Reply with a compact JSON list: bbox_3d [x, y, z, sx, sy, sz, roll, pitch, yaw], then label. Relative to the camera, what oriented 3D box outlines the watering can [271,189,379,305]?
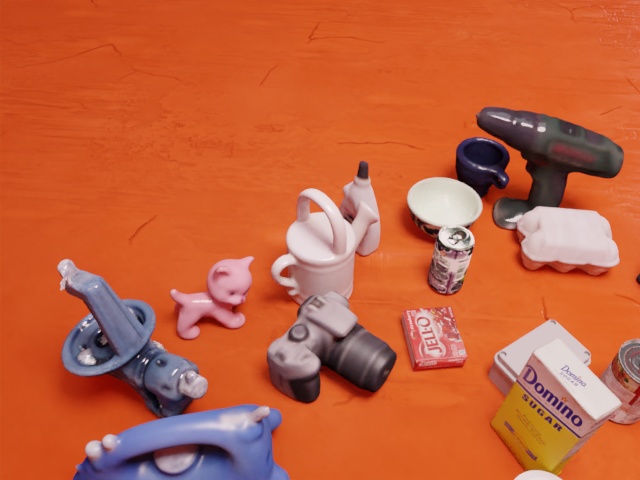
[{"bbox_3d":[0.006,0.002,0.823,0.100,0.194,0.173,24,51,20],"label":"watering can"}]

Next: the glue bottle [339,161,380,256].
[{"bbox_3d":[0.062,-0.055,0.891,0.037,0.173,0.078,-33,56,-27],"label":"glue bottle"}]

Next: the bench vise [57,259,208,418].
[{"bbox_3d":[-0.227,0.113,0.697,0.207,0.220,0.121,9,48,7],"label":"bench vise"}]

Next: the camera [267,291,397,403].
[{"bbox_3d":[0.022,0.146,0.753,0.136,0.101,0.143,29,53,23],"label":"camera"}]

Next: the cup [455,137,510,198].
[{"bbox_3d":[0.284,-0.110,1.000,0.092,0.095,0.117,-18,50,-17],"label":"cup"}]

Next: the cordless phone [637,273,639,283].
[{"bbox_3d":[0.564,0.004,0.839,0.148,0.185,0.094,-34,56,-28],"label":"cordless phone"}]

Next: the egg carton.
[{"bbox_3d":[0.393,0.002,0.916,0.150,0.069,0.107,4,47,3],"label":"egg carton"}]

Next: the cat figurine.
[{"bbox_3d":[-0.148,0.072,0.807,0.128,0.118,0.067,-14,49,-13],"label":"cat figurine"}]

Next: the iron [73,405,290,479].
[{"bbox_3d":[-0.167,0.237,0.637,0.258,0.141,0.118,-7,48,-8],"label":"iron"}]

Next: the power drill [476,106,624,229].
[{"bbox_3d":[0.348,-0.110,0.923,0.229,0.208,0.075,9,48,7],"label":"power drill"}]
